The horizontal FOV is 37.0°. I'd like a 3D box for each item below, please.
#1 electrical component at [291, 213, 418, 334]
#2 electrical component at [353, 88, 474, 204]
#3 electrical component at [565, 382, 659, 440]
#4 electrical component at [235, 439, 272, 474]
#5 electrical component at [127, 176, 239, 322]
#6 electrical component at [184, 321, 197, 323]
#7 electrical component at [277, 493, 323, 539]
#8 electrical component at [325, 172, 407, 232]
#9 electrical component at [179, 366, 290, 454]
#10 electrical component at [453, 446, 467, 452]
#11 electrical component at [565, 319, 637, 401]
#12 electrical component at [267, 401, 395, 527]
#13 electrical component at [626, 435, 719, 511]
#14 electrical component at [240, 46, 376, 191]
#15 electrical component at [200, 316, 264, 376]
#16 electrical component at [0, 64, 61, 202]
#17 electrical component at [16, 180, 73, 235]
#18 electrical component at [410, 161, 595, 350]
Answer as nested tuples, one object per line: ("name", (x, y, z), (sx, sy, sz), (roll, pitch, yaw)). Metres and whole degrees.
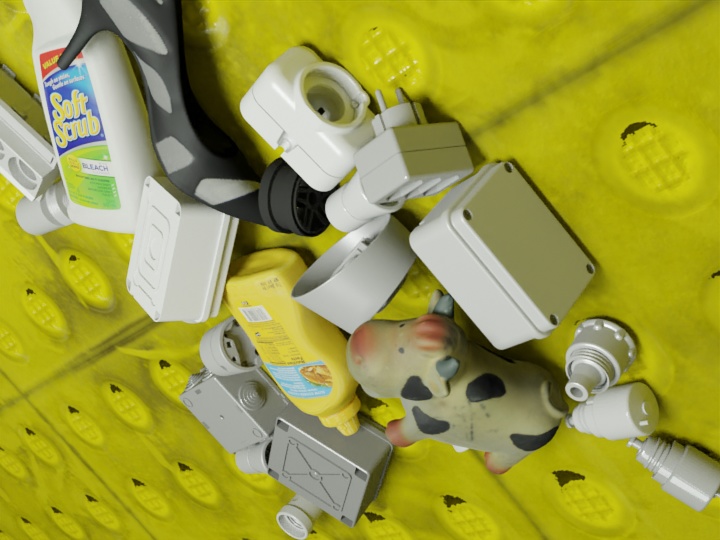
("electrical component", (0.000, 0.000, 0.835), (0.064, 0.099, 0.099), (37, 141, -5))
("electrical component", (0.032, -0.093, 0.756), (0.047, 0.066, 0.076), (-30, 75, 50))
("electrical component", (0.191, 0.110, 0.823), (0.078, 0.040, 0.040), (-20, 111, 47))
("electrical component", (-0.103, 0.198, 1.144), (0.065, 0.044, 0.044), (-16, 114, 51))
("electrical component", (-0.153, -0.018, 0.928), (0.078, 0.057, 0.113), (38, 121, 47))
("electrical component", (-0.155, 0.019, 1.019), (0.045, 0.045, 0.055), (38, 141, 5))
("electrical component", (-0.061, 0.260, 1.160), (0.040, 0.046, 0.040), (22, 137, 23))
("electrical component", (0.002, -0.055, 0.828), (0.044, 0.044, 0.065), (48, 145, -8))
("electrical component", (-0.128, 0.136, 1.100), (0.099, 0.048, 0.100), (49, 140, -8))
("electrical component", (0.081, 0.121, 0.919), (0.055, 0.045, 0.045), (47, 140, -5))
("electrical component", (0.170, 0.069, 0.785), (0.048, 0.062, 0.048), (22, 137, 23))
("electrical component", (-0.030, 0.182, 1.056), (0.109, 0.056, 0.108), (30, 139, 14))
("electrical component", (0.240, 0.150, 0.819), (0.078, 0.040, 0.040), (31, 140, 13))
("electrical component", (-0.033, -0.114, 0.792), (0.095, 0.053, 0.059), (46, 141, -4))
("electrical component", (-0.122, 0.074, 1.036), (0.055, 0.055, 0.047), (52, 143, -12))
("electrical component", (-0.325, -0.133, 1.006), (0.121, 0.063, 0.078), (43, 141, -1))
("electrical component", (-0.302, -0.063, 1.066), (0.081, 0.043, 0.043), (-13, 117, 45))
("electrical component", (0.102, -0.010, 0.757), (0.113, 0.078, 0.057), (49, 143, -9))
